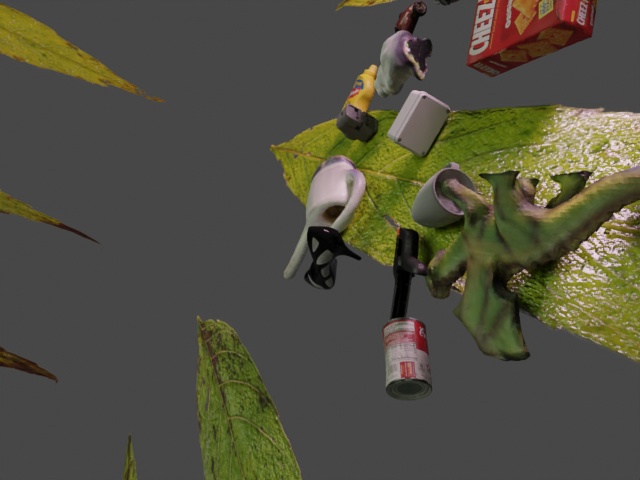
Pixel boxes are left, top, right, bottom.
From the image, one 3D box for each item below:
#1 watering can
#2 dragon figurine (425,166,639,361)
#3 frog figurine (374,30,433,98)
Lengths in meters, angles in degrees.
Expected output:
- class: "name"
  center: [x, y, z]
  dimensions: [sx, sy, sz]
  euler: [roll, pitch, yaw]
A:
- class: "watering can"
  center: [0.004, -0.063, 1.258]
  dimensions: [0.341, 0.103, 0.230]
  euler: [-46, 28, 40]
- class: "dragon figurine"
  center: [0.252, 0.030, 0.647]
  dimensions: [0.410, 0.122, 0.243]
  euler: [-173, 89, -70]
- class: "frog figurine"
  center: [0.175, -0.416, 1.228]
  dimensions: [0.158, 0.122, 0.139]
  euler: [-14, 73, 50]
